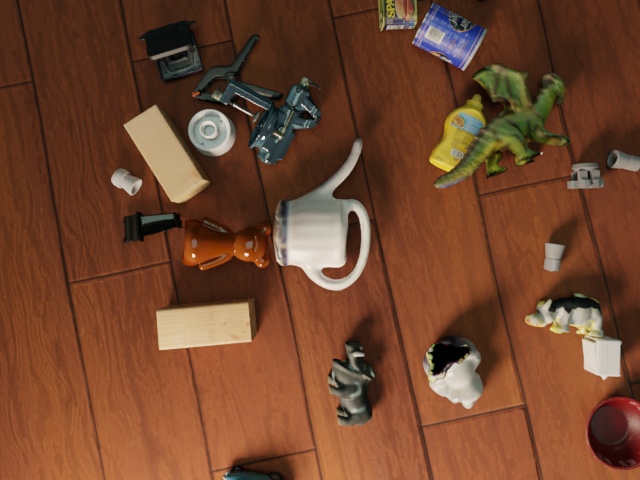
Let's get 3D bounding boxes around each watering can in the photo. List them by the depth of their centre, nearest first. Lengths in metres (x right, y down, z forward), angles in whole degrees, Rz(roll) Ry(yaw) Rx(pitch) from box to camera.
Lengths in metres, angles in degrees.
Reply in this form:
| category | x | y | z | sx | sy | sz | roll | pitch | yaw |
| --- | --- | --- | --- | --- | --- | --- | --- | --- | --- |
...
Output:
| category | x | y | z | sx | sy | sz | roll | pitch | yaw |
| --- | --- | --- | --- | --- | --- | --- | --- | --- | --- |
| watering can | 0.004 | -0.060 | 1.183 | 0.224 | 0.104 | 0.349 | 0 | 87 | 2 |

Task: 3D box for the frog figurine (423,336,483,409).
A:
| category | x | y | z | sx | sy | sz | roll | pitch | yaw |
| --- | --- | --- | --- | --- | --- | --- | --- | --- | --- |
| frog figurine | 0.315 | 0.300 | 1.177 | 0.138 | 0.124 | 0.157 | -49 | 124 | -9 |

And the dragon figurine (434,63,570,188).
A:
| category | x | y | z | sx | sy | sz | roll | pitch | yaw |
| --- | --- | --- | --- | --- | --- | --- | --- | --- | --- |
| dragon figurine | 0.411 | -0.279 | 1.175 | 0.412 | 0.121 | 0.244 | -17 | 86 | -15 |
